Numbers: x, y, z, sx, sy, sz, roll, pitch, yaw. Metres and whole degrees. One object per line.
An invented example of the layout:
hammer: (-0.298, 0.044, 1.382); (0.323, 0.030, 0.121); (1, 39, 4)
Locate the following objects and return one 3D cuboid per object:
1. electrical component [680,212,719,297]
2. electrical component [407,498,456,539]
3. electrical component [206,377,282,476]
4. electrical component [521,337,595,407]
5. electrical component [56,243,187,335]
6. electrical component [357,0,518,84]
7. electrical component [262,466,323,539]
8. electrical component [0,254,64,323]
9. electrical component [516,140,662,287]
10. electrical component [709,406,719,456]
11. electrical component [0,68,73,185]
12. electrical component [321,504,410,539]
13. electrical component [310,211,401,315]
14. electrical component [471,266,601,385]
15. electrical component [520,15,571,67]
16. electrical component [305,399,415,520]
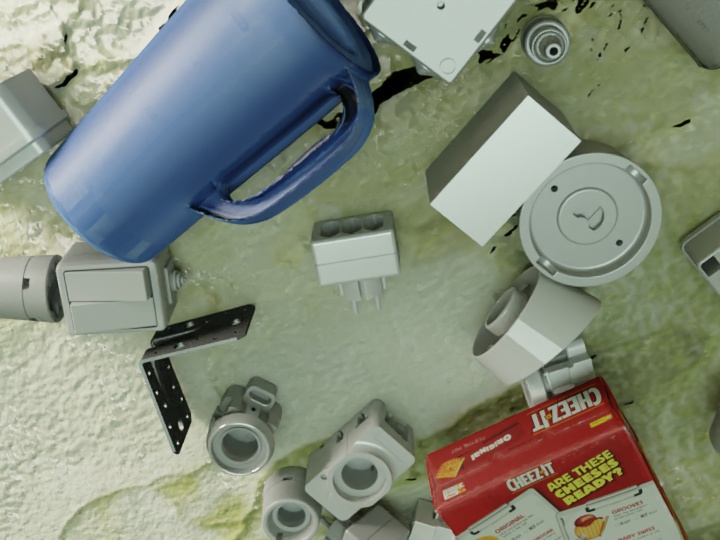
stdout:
electrical component: (0.332, -0.008, 0.850); (0.109, 0.056, 0.108); (-39, 107, 15)
electrical component: (0.072, 0.239, 0.961); (0.055, 0.048, 0.066); (16, 112, 2)
electrical component: (-0.100, 0.138, 0.915); (0.058, 0.057, 0.078); (27, 110, -10)
electrical component: (0.166, 0.093, 0.900); (0.055, 0.048, 0.066); (-17, 111, 0)
electrical component: (-0.188, 0.014, 0.863); (0.096, 0.061, 0.061); (-3, 112, 2)
electrical component: (0.057, -0.195, 0.781); (0.100, 0.048, 0.099); (34, 109, -13)
electrical component: (-0.060, 0.210, 0.949); (0.055, 0.047, 0.055); (0, 112, 1)
electrical component: (-0.267, 0.015, 0.868); (0.047, 0.055, 0.055); (1, 112, 4)
electrical component: (0.172, -0.048, 0.832); (0.108, 0.060, 0.108); (-1, 114, -2)
electrical component: (0.342, 0.142, 0.887); (0.108, 0.108, 0.060); (17, 117, -6)
electrical component: (-0.282, -0.093, 0.811); (0.113, 0.078, 0.057); (-32, 106, 13)
electrical component: (-0.006, 0.239, 0.958); (0.077, 0.047, 0.065); (36, 131, 23)
electrical component: (0.000, 0.000, 0.862); (0.066, 0.047, 0.076); (-9, 112, 4)
electrical component: (0.137, 0.046, 0.855); (0.064, 0.099, 0.099); (35, 109, -6)
electrical component: (0.137, -0.165, 0.785); (0.035, 0.061, 0.035); (0, 112, 1)
electrical component: (0.000, 0.165, 0.925); (0.050, 0.055, 0.089); (43, 107, -15)
